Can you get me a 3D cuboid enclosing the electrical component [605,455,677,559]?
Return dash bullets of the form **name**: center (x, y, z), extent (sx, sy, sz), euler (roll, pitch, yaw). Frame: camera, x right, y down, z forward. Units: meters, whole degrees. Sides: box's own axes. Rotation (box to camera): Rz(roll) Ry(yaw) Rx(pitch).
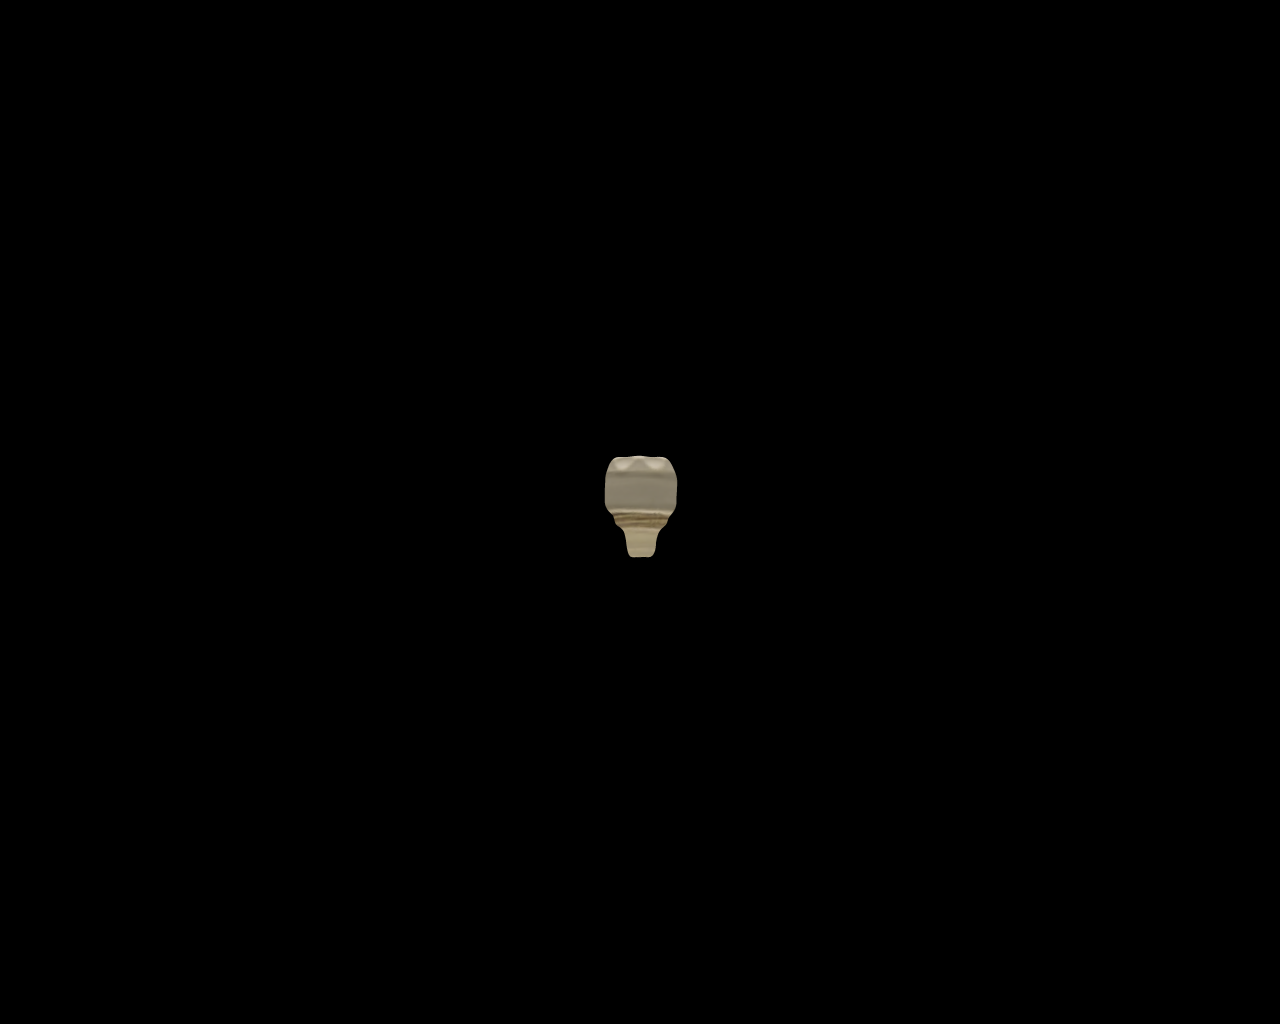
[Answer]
- **electrical component**: center (0.001, -0.003, 0.650), extent (0.043, 0.062, 0.043), euler (0, -2, 0)
